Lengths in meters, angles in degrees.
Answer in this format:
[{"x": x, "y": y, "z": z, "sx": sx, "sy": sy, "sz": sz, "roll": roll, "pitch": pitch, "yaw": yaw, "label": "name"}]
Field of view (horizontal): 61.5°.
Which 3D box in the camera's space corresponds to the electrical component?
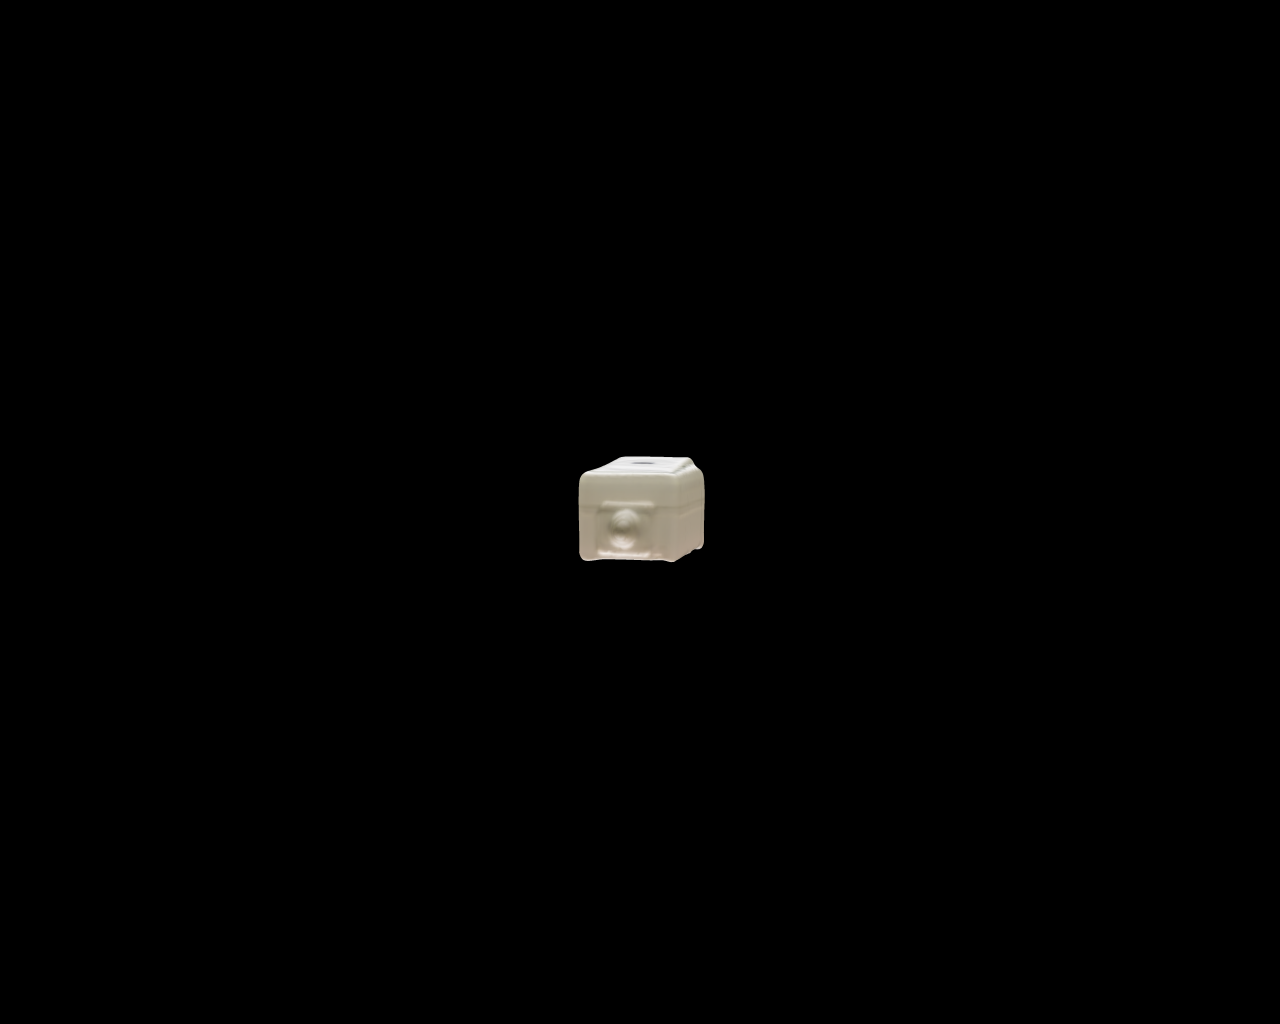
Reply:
[{"x": 0.001, "y": -0.003, "z": 0.650, "sx": 0.062, "sy": 0.061, "sz": 0.096, "roll": 1, "pitch": 5, "yaw": 15, "label": "electrical component"}]
